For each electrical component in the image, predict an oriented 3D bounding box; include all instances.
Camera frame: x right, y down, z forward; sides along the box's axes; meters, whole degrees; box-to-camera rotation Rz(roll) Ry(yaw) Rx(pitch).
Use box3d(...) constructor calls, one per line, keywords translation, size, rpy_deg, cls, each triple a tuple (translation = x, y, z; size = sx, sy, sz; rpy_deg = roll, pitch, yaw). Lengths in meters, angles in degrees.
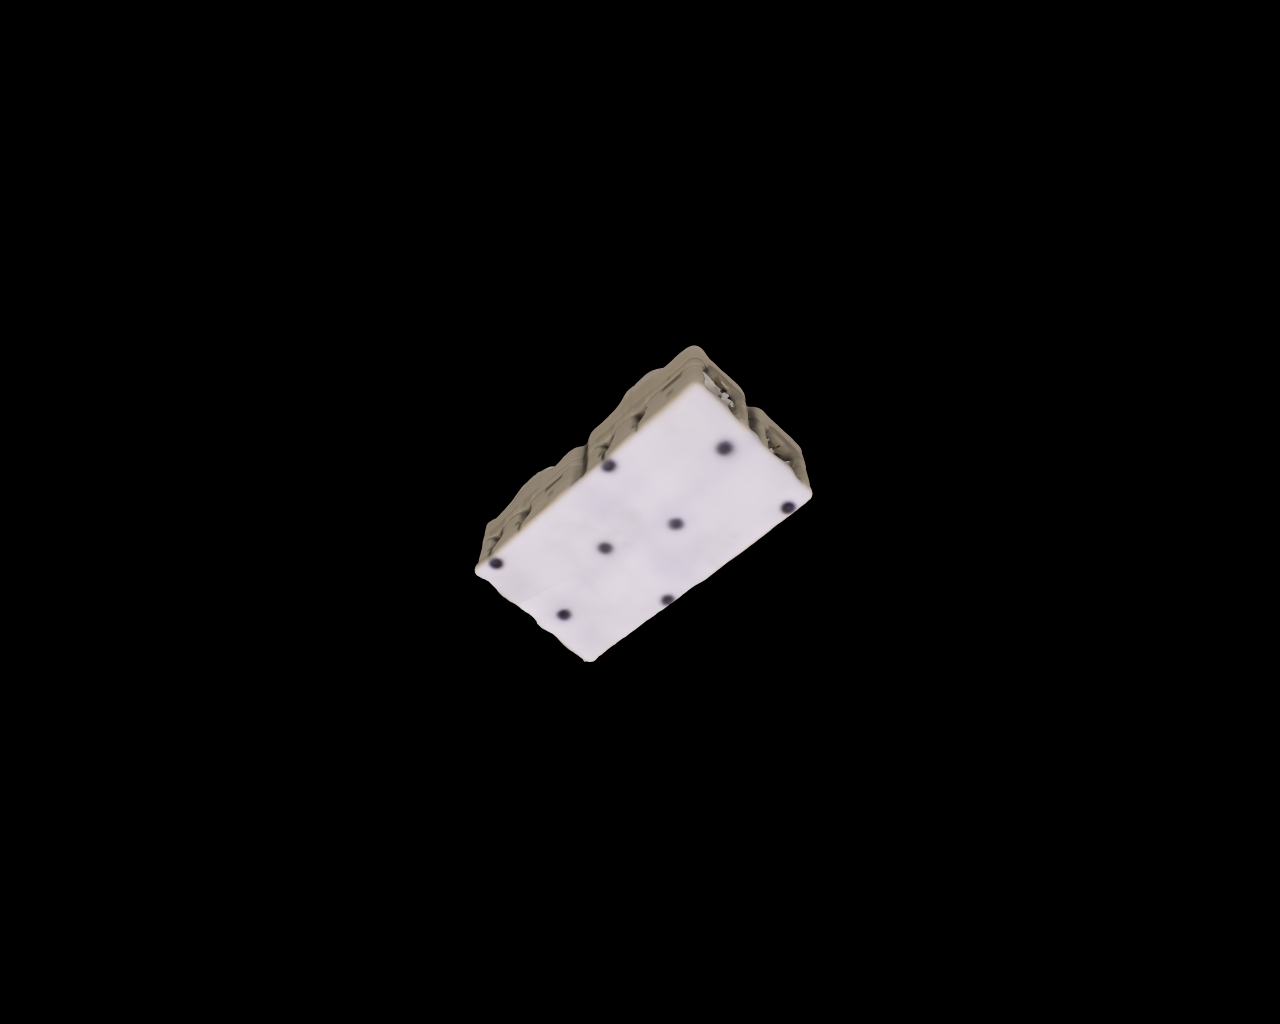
box3d(translation=(0.001, -0.003, 0.650), size=(0.186, 0.105, 0.060), rpy_deg=(-39, 24, 22), cls="electrical component")
